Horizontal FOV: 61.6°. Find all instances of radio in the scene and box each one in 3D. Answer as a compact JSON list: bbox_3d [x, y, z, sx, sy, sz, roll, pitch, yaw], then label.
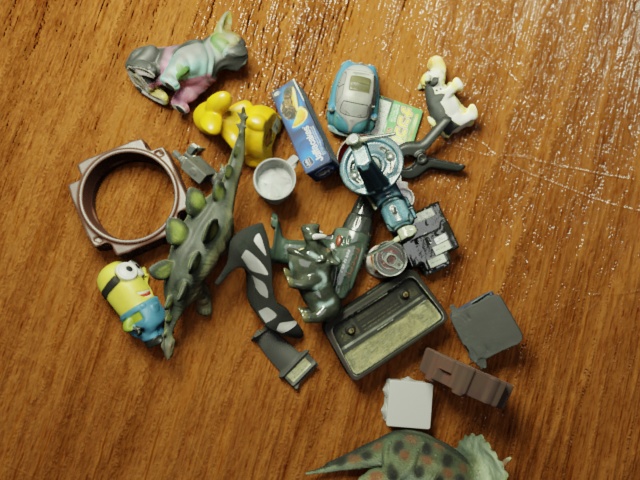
[{"bbox_3d":[0.124,0.163,1.076,0.230,0.073,0.131,-32,89,-9],"label":"radio"}]

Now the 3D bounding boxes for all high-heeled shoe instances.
[{"bbox_3d":[-0.086,0.080,1.030,0.248,0.086,0.145,40,92,-29],"label":"high-heeled shoe"}]

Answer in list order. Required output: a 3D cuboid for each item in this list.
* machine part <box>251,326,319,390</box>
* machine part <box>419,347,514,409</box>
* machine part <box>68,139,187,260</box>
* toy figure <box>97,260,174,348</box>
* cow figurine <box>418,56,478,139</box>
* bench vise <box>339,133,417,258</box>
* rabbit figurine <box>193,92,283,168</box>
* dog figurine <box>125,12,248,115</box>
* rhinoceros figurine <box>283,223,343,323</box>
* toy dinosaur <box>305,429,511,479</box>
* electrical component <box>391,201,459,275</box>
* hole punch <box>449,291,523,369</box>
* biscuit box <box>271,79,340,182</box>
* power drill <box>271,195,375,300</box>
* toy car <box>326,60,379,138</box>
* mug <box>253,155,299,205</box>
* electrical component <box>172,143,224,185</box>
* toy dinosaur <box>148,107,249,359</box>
[{"bbox_3d":[-0.074,0.226,1.069,0.139,0.039,0.084,42,90,-2],"label":"machine part"},{"bbox_3d":[0.278,0.266,1.037,0.179,0.179,0.056,23,86,-3],"label":"machine part"},{"bbox_3d":[-0.363,-0.079,1.045,0.201,0.087,0.201,-24,86,-8],"label":"machine part"},{"bbox_3d":[-0.356,0.123,1.028,0.089,0.082,0.180,-28,91,-6],"label":"toy figure"},{"bbox_3d":[0.256,-0.303,1.146,0.098,0.068,0.167,-30,87,-2],"label":"cow figurine"},{"bbox_3d":[0.101,-0.107,0.963,0.129,0.240,0.223,-16,67,15],"label":"bench vise"},{"bbox_3d":[-0.179,-0.224,1.061,0.173,0.162,0.121,20,94,14],"label":"rabbit figurine"},{"bbox_3d":[-0.254,-0.367,1.076,0.192,0.108,0.219,28,67,19],"label":"dog figurine"},{"bbox_3d":[-0.010,0.064,1.005,0.112,0.073,0.190,-14,96,-4],"label":"rhinoceros figurine"},{"bbox_3d":[0.193,0.438,1.040,0.405,0.131,0.192,20,70,1],"label":"toy dinosaur"},{"bbox_3d":[0.216,0.003,1.112,0.115,0.058,0.134,-22,87,-6],"label":"electrical component"},{"bbox_3d":[0.337,0.174,1.101,0.116,0.092,0.142,-28,88,13],"label":"hole punch"},{"bbox_3d":[-0.029,-0.218,1.075,0.059,0.062,0.203,-28,71,13],"label":"biscuit box"},{"bbox_3d":[-0.002,-0.003,1.080,0.207,0.086,0.232,10,90,-11],"label":"power drill"},{"bbox_3d":[0.076,-0.293,1.090,0.109,0.103,0.161,12,87,-5],"label":"toy car"},{"bbox_3d":[-0.084,-0.120,1.067,0.081,0.107,0.109,34,80,-2],"label":"mug"},{"bbox_3d":[-0.237,-0.150,1.077,0.102,0.078,0.045,43,106,5],"label":"electrical component"},{"bbox_3d":[-0.211,-0.008,0.992,0.105,0.198,0.471,17,84,6],"label":"toy dinosaur"}]
